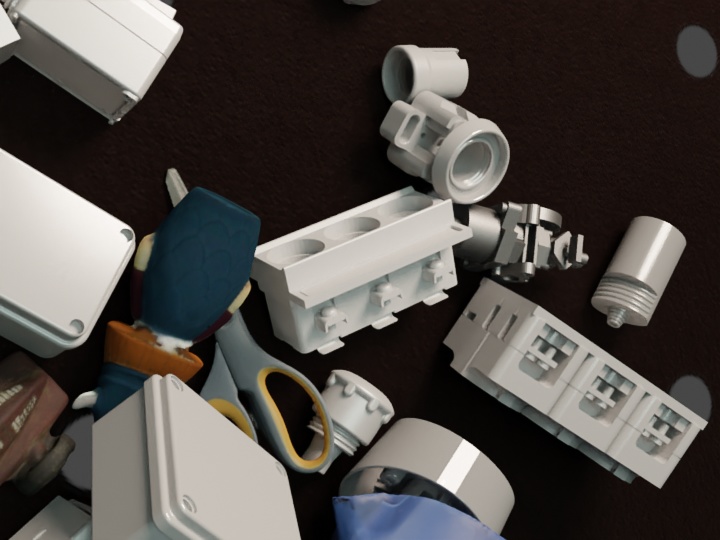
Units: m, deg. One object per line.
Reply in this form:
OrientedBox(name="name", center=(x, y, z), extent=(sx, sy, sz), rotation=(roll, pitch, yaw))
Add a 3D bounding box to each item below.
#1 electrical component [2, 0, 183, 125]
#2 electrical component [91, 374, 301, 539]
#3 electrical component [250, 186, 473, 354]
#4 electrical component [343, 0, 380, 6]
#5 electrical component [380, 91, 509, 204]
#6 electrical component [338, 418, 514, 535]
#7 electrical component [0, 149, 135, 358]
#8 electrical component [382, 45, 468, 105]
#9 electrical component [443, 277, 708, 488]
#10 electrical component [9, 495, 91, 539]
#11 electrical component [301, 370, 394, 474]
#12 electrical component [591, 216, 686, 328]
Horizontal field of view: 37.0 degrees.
OrientedBox(name="electrical component", center=(-0.157, -0.139, 0.612), extent=(0.096, 0.062, 0.061), rotation=(34, 70, -19))
OrientedBox(name="electrical component", center=(-0.084, 0.127, 0.560), extent=(0.056, 0.108, 0.108), rotation=(-36, 124, 11))
OrientedBox(name="electrical component", center=(0.000, 0.000, 0.671), extent=(0.121, 0.079, 0.063), rotation=(-23, 117, -26))
OrientedBox(name="electrical component", center=(0.009, -0.200, 0.699), extent=(0.043, 0.062, 0.043), rotation=(3, 83, -25))
OrientedBox(name="electrical component", center=(0.060, -0.078, 0.699), extent=(0.078, 0.057, 0.058), rotation=(17, 106, -43))
OrientedBox(name="electrical component", center=(0.042, 0.141, 0.662), extent=(0.099, 0.099, 0.064), rotation=(47, 61, -14))
OrientedBox(name="electrical component", center=(-0.188, -0.012, 0.579), extent=(0.113, 0.057, 0.078), rotation=(33, 62, -19))
OrientedBox(name="electrical component", center=(0.044, -0.131, 0.722), extent=(0.046, 0.040, 0.040), rotation=(-10, 89, -32))
OrientedBox(name="electrical component", center=(0.137, 0.077, 0.711), extent=(0.150, 0.089, 0.061), rotation=(33, 91, -19))
OrientedBox(name="electrical component", center=(-0.151, 0.160, 0.563), extent=(0.062, 0.096, 0.061), rotation=(-43, 103, -24))
OrientedBox(name="electrical component", center=(-0.012, 0.097, 0.668), extent=(0.048, 0.048, 0.062), rotation=(39, 79, -17))
OrientedBox(name="electrical component", center=(0.200, 0.006, 0.781), extent=(0.043, 0.043, 0.081), rotation=(37, 70, -18))
